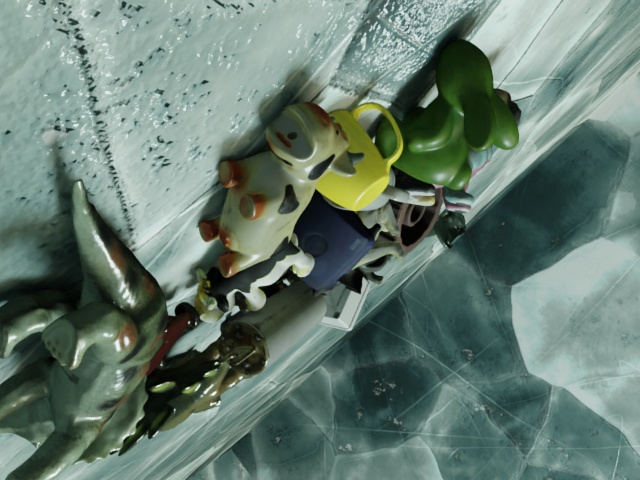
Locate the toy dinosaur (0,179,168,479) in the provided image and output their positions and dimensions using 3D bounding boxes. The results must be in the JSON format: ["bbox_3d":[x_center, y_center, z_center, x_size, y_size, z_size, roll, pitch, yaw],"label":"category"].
[{"bbox_3d":[-0.212,0.101,0.509,0.404,0.131,0.192,-53,174,26],"label":"toy dinosaur"}]

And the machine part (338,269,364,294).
[{"bbox_3d":[0.034,0.049,0.967,0.039,0.084,0.138,-9,146,32],"label":"machine part"}]

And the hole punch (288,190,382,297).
[{"bbox_3d":[-0.002,-0.002,0.741,0.142,0.116,0.092,-46,157,16],"label":"hole punch"}]

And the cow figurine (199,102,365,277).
[{"bbox_3d":[-0.038,-0.054,0.544,0.127,0.085,0.194,-21,153,-39],"label":"cow figurine"}]

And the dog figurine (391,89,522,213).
[{"bbox_3d":[0.200,-0.158,0.830,0.108,0.192,0.219,33,71,-71],"label":"dog figurine"}]

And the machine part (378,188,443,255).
[{"bbox_3d":[0.164,-0.060,0.981,0.179,0.056,0.179,-35,140,-36],"label":"machine part"}]

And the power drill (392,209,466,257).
[{"bbox_3d":[0.208,-0.005,1.199,0.232,0.086,0.207,-38,-170,-37],"label":"power drill"}]

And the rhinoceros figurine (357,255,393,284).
[{"bbox_3d":[0.083,0.035,1.081,0.073,0.112,0.190,-62,-175,-15],"label":"rhinoceros figurine"}]

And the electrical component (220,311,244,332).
[{"bbox_3d":[-0.149,0.149,0.973,0.063,0.021,0.094,-34,163,-28],"label":"electrical component"}]

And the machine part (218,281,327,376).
[{"bbox_3d":[-0.061,0.118,0.752,0.079,0.079,0.243,-50,171,30],"label":"machine part"}]

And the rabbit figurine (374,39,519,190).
[{"bbox_3d":[0.163,-0.157,0.675,0.121,0.159,0.170,-16,137,-39],"label":"rabbit figurine"}]

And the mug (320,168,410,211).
[{"bbox_3d":[0.067,-0.074,0.696,0.107,0.110,0.080,-1,106,-64],"label":"mug"}]

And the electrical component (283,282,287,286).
[{"bbox_3d":[-0.085,0.099,0.921,0.075,0.047,0.119,-36,-155,-9],"label":"electrical component"}]

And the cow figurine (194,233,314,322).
[{"bbox_3d":[-0.098,0.043,0.667,0.167,0.068,0.098,-35,153,4],"label":"cow figurine"}]

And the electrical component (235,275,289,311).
[{"bbox_3d":[-0.095,0.076,0.829,0.102,0.078,0.045,-18,110,-47],"label":"electrical component"}]

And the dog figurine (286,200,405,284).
[{"bbox_3d":[0.017,-0.010,0.825,0.191,0.121,0.172,-20,123,0],"label":"dog figurine"}]

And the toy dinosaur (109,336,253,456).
[{"bbox_3d":[-0.254,0.260,0.871,0.198,0.105,0.471,-21,163,-45],"label":"toy dinosaur"}]

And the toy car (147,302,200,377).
[{"bbox_3d":[-0.225,0.143,0.698,0.089,0.053,0.202,-32,168,-47],"label":"toy car"}]
